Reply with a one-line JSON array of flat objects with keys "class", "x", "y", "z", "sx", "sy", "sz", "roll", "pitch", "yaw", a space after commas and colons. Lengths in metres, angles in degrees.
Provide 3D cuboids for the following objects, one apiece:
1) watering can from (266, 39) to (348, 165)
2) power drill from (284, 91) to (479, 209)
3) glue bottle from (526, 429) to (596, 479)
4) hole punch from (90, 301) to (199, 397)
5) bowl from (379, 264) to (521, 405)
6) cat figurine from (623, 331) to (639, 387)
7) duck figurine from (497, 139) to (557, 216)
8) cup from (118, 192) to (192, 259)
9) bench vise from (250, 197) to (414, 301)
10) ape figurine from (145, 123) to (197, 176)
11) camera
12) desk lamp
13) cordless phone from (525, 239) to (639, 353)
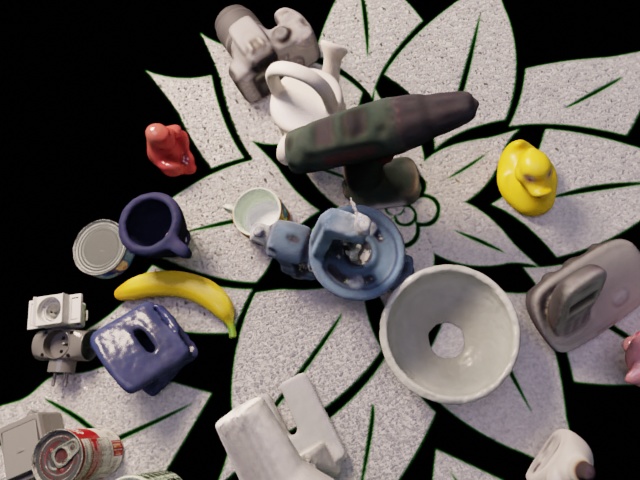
[{"class": "watering can", "x": -0.015, "y": -0.188, "z": 0.777, "sx": 0.100, "sy": 0.194, "sz": 0.173, "roll": 1, "pitch": 73, "yaw": 11}, {"class": "power drill", "x": 0.078, "y": -0.110, "z": 0.728, "sx": 0.229, "sy": 0.209, "sz": 0.075, "roll": -9, "pitch": 72, "yaw": 8}, {"class": "glue bottle", "x": 0.262, "y": 0.240, "z": 0.605, "sx": 0.037, "sy": 0.173, "sz": 0.078, "roll": 37, "pitch": 83, "yaw": 19}, {"class": "hole punch", "x": -0.236, "y": 0.142, "z": 0.772, "sx": 0.101, "sy": 0.091, "sz": 0.108, "roll": -43, "pitch": 71, "yaw": -4}, {"class": "bowl", "x": 0.159, "y": 0.119, "z": 0.714, "sx": 0.167, "sy": 0.075, "sz": 0.167, "roll": -3, "pitch": 73, "yaw": 10}, {"class": "cat figurine", "x": 0.397, "y": 0.132, "z": 0.643, "sx": 0.127, "sy": 0.118, "sz": 0.067, "roll": -7, "pitch": 72, "yaw": 8}, {"class": "duck figurine", "x": 0.275, "y": -0.091, "z": 0.751, "sx": 0.077, "sy": 0.086, "sz": 0.104, "roll": -16, "pitch": 71, "yaw": 6}, {"class": "cup", "x": -0.213, "y": -0.004, "z": 0.810, "sx": 0.117, "sy": 0.095, "sz": 0.092, "roll": 36, "pitch": 82, "yaw": 18}, {"class": "bench vise", "x": 0.007, "y": 0.014, "z": 0.697, "sx": 0.207, "sy": 0.220, "sz": 0.121, "roll": -6, "pitch": 72, "yaw": 9}, {"class": "ape figurine", "x": -0.230, "y": -0.142, "z": 0.857, "sx": 0.076, "sy": 0.092, "sz": 0.078, "roll": 17, "pitch": 77, "yaw": 15}, {"class": "camera", "x": -0.094, "y": -0.311, "z": 0.879, "sx": 0.143, "sy": 0.101, "sz": 0.136, "roll": -34, "pitch": 70, "yaw": -1}, {"class": "desk lamp", "x": -0.037, "y": 0.255, "z": 0.635, "sx": 0.118, "sy": 0.214, "sz": 0.203, "roll": -30, "pitch": 70, "yaw": 1}, {"class": "cordless phone", "x": 0.314, "y": 0.052, "z": 0.647, "sx": 0.147, "sy": 0.185, "sz": 0.094, "roll": -36, "pitch": 70, "yaw": -1}]
